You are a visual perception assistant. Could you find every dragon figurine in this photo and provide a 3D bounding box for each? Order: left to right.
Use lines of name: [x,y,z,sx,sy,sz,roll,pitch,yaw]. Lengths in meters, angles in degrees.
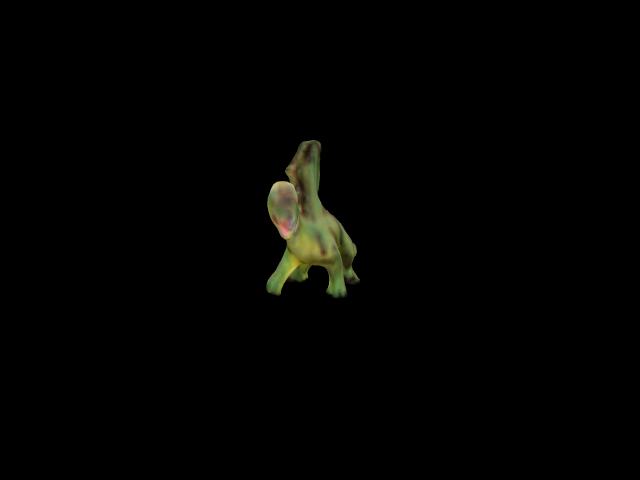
dragon figurine: [0.003,-0.043,0.850,0.122,0.241,0.414,3,12,15]
